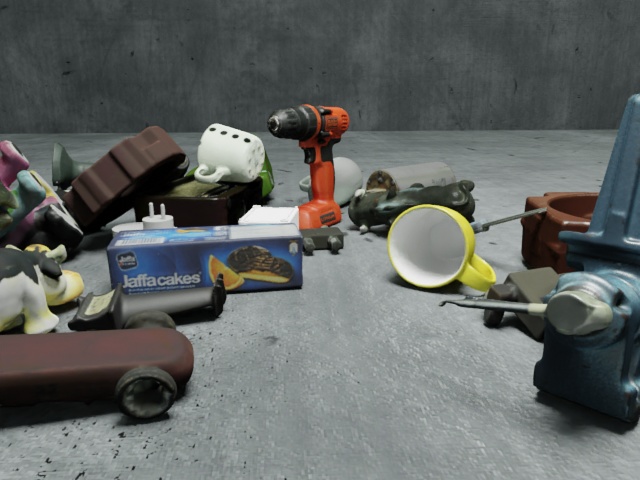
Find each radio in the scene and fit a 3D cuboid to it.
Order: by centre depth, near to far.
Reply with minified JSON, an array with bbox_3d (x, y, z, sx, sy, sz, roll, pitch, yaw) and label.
[{"bbox_3d":[-0.172,-0.052,0.821,0.131,0.073,0.229,3,16,9],"label":"radio"}]

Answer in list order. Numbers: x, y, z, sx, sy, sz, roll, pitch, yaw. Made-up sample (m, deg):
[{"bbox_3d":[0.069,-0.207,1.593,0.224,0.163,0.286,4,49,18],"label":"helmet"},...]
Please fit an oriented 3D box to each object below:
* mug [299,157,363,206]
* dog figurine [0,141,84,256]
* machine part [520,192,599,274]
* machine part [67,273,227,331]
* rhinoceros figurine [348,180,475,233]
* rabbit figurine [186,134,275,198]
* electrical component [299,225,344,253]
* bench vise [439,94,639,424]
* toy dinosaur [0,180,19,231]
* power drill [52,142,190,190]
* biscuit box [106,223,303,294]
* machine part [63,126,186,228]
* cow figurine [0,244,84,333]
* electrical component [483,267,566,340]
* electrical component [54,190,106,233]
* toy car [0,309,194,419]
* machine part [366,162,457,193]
[{"bbox_3d":[0.011,-0.101,0.987,0.110,0.080,0.107,11,28,21],"label":"mug"},{"bbox_3d":[-0.415,-0.007,0.619,0.219,0.191,0.109,-33,59,-14],"label":"dog figurine"},{"bbox_3d":[0.342,0.005,0.600,0.202,0.087,0.201,0,15,5],"label":"machine part"},{"bbox_3d":[-0.157,0.060,0.501,0.139,0.039,0.084,-7,9,-16],"label":"machine part"},{"bbox_3d":[0.133,-0.045,0.782,0.191,0.073,0.112,-1,10,34],"label":"rhinoceros figurine"},{"bbox_3d":[-0.182,-0.130,1.036,0.170,0.121,0.159,-15,12,2],"label":"rabbit figurine"},{"bbox_3d":[-0.002,-0.002,0.740,0.063,0.021,0.094,-3,16,-8],"label":"electrical component"},{"bbox_3d":[0.222,-0.003,0.389,0.223,0.240,0.129,8,4,-36],"label":"bench vise"},{"bbox_3d":[-0.482,-0.001,0.434,0.405,0.192,0.131,-4,15,-19],"label":"toy dinosaur"},{"bbox_3d":[-0.344,-0.120,0.920,0.207,0.086,0.232,-4,-5,-24],"label":"power drill"},{"bbox_3d":[-0.121,0.022,0.585,0.203,0.062,0.059,-3,17,-10],"label":"biscuit box"},{"bbox_3d":[-0.268,-0.088,0.744,0.179,0.056,0.179,-38,7,5],"label":"machine part"},{"bbox_3d":[-0.271,0.038,0.465,0.068,0.098,0.167,-5,16,6],"label":"cow figurine"},{"bbox_3d":[0.202,0.058,0.496,0.102,0.045,0.078,-11,47,-25],"label":"electrical component"},{"bbox_3d":[-0.409,-0.038,0.808,0.134,0.058,0.115,-15,19,-42],"label":"electrical component"},{"bbox_3d":[-0.189,0.089,0.364,0.202,0.053,0.089,-1,26,-17],"label":"toy car"},{"bbox_3d":[0.168,-0.098,0.977,0.243,0.079,0.079,-12,20,-39],"label":"machine part"}]
